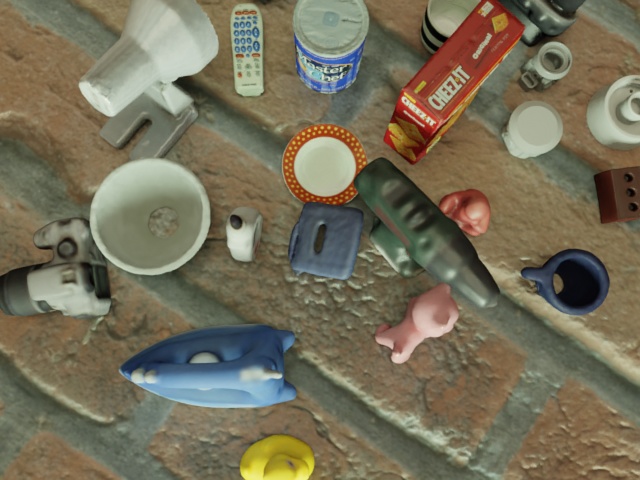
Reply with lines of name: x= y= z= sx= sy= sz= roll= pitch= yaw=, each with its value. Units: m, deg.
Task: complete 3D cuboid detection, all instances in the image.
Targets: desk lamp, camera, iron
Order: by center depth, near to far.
iron: x=-0.162 y=0.178 z=0.774 sx=0.258 sy=0.141 sz=0.119 roll=-3 pitch=84 yaw=-1
desk lamp: x=-0.229 y=-0.216 z=0.777 sx=0.118 sy=0.213 sz=0.203 roll=36 pitch=85 yaw=3
camera: x=-0.380 y=0.048 z=0.803 sx=0.137 sy=0.101 sz=0.143 roll=-11 pitch=84 yaw=-2

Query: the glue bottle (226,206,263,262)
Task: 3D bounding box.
glue bottle: x=-0.106 y=-0.014 z=0.779 sx=0.037 sy=0.173 sz=0.078 roll=6 pitch=84 yaw=0

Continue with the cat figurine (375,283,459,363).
cat figurine: x=0.142 y=0.117 z=0.799 sx=0.128 sy=0.117 sz=0.067 roll=-43 pitch=86 yaw=-5

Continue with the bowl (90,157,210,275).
bowl: x=-0.236 y=-0.031 z=0.827 sx=0.167 sy=0.074 sz=0.167 roll=0 pitch=84 yaw=-1

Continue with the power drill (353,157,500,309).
power drill: x=0.132 y=-0.002 z=0.765 sx=0.075 sy=0.208 sz=0.229 roll=-41 pitch=86 yaw=-5

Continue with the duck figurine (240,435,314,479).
duck figurine: x=-0.060 y=0.316 z=0.790 sx=0.104 sy=0.086 sz=0.077 roll=-2 pitch=84 yaw=-1

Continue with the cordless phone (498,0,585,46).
cordless phone: x=0.326 y=-0.378 z=0.820 sx=0.147 sy=0.185 sz=0.094 roll=40 pitch=85 yaw=3

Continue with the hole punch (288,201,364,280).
hole punch: x=0.008 y=0.003 z=0.821 sx=0.101 sy=0.091 sz=0.109 roll=12 pitch=84 yaw=0

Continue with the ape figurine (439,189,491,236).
ape figurine: x=0.217 y=-0.043 z=0.830 sx=0.076 sy=0.092 sz=0.078 roll=-36 pitch=86 yaw=-4

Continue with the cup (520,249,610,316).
cup: x=0.335 y=0.059 z=0.821 sx=0.117 sy=0.095 sz=0.092 roll=10 pitch=84 yaw=0
